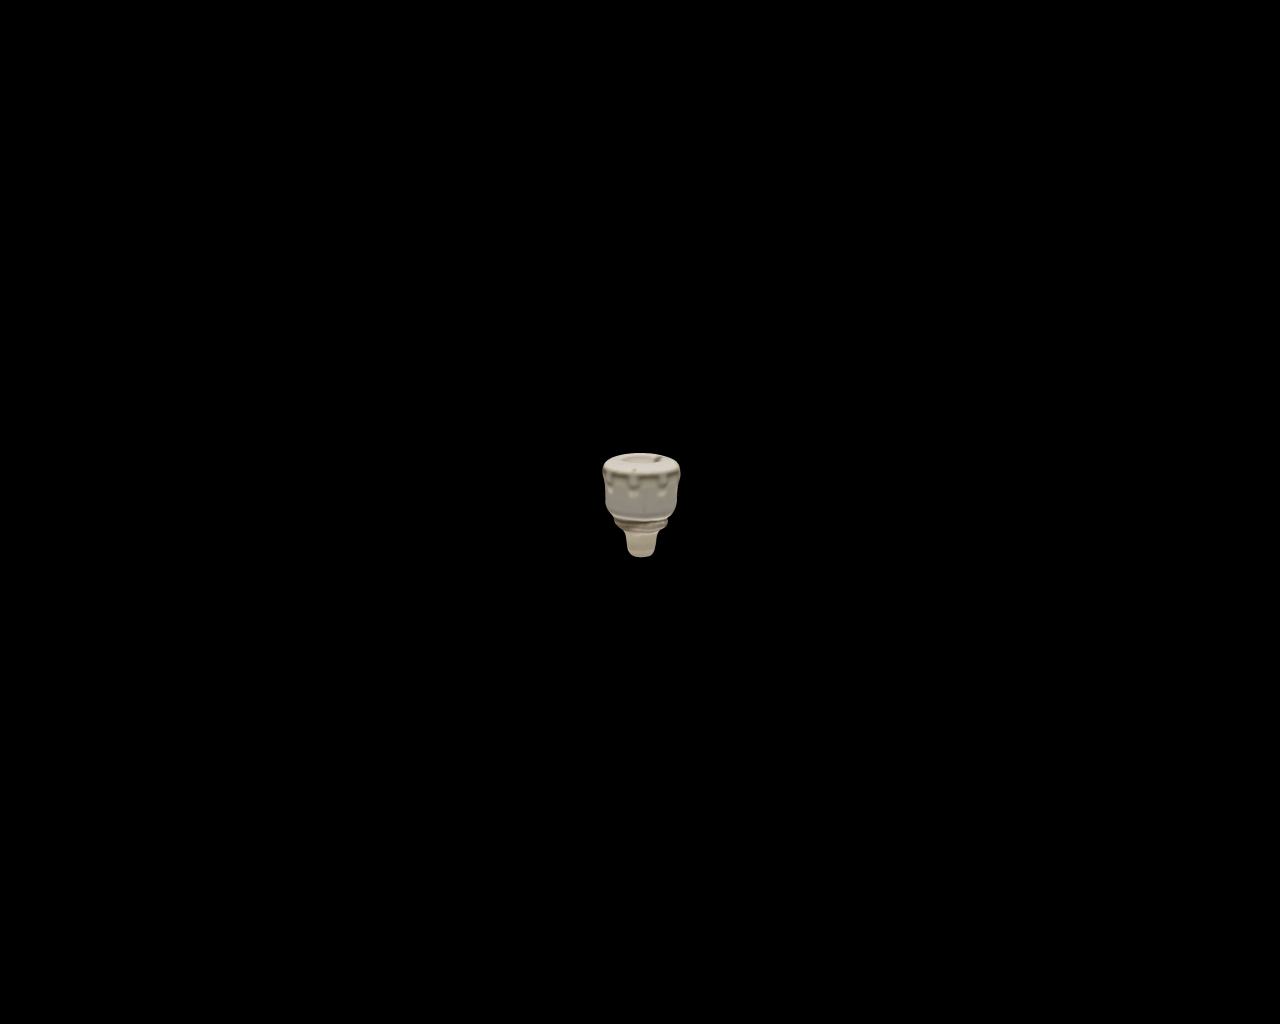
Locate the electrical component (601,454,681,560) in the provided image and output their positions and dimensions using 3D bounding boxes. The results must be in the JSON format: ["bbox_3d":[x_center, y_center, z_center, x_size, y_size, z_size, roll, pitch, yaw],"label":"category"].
[{"bbox_3d":[0.001,-0.003,0.650,0.048,0.062,0.048,0,14,0],"label":"electrical component"}]
